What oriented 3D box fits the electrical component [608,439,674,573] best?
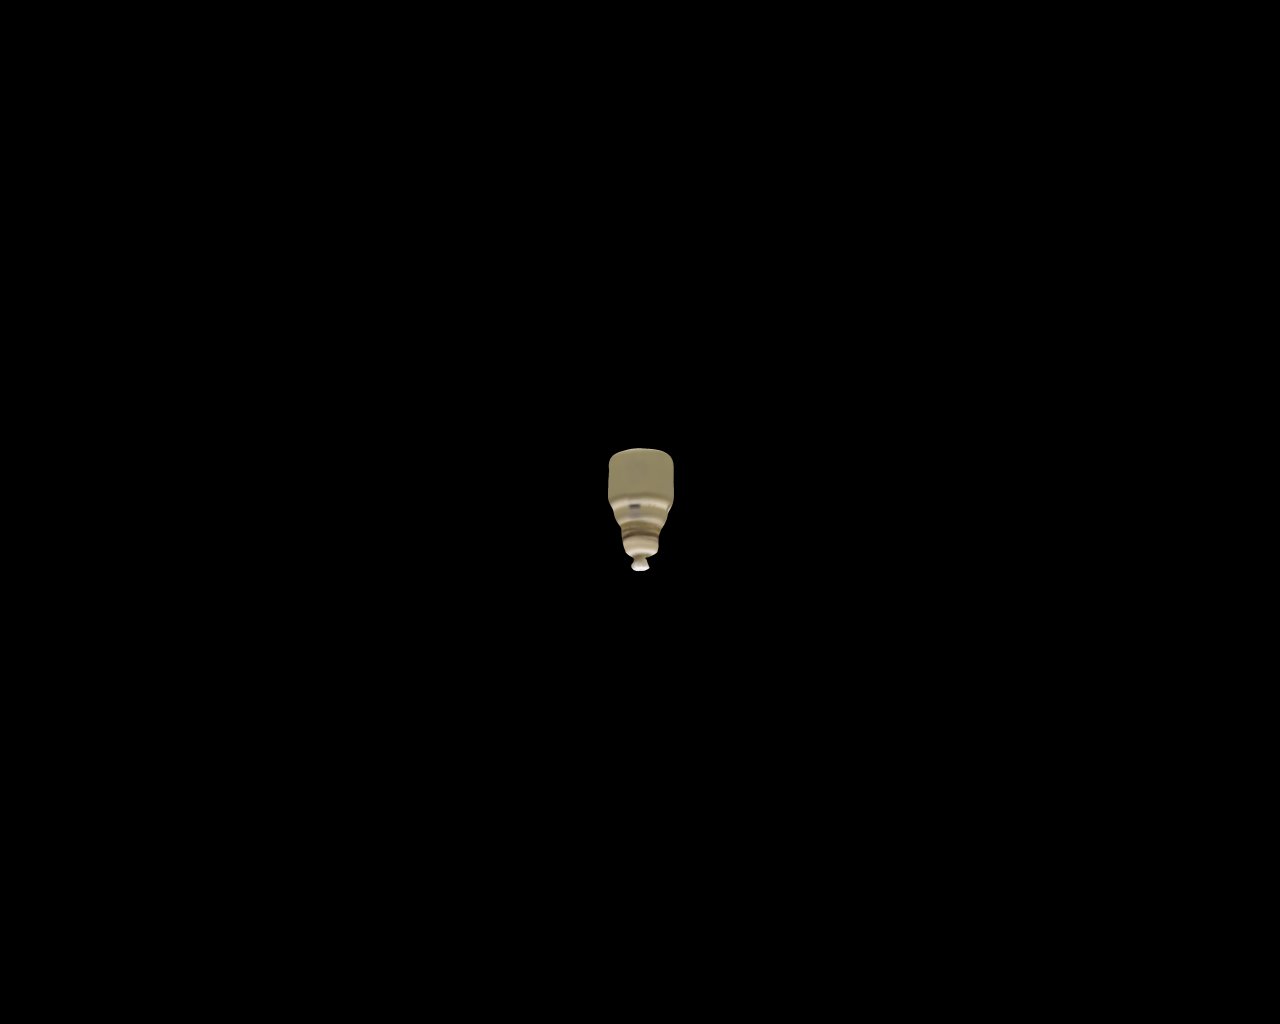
[{"bbox_3d":[0.001,-0.003,0.650,0.040,0.078,0.040,0,-15,0],"label":"electrical component"}]
